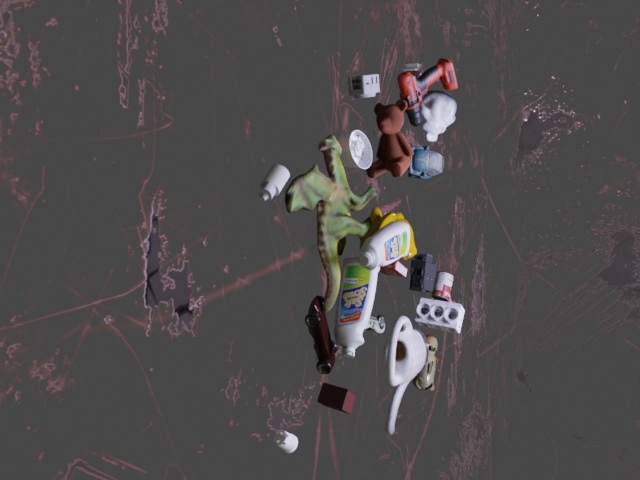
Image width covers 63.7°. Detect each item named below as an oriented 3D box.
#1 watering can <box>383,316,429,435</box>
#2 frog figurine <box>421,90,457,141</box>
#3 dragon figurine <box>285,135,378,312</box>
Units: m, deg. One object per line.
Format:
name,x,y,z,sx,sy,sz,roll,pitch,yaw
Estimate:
watering can,0.259,0.409,1.621,0.224,0.104,0.348,5,88,-58
frog figurine,0.383,-0.414,1.727,0.137,0.123,0.160,19,86,-23
dragon figurine,0.004,-0.061,1.209,0.240,0.121,0.417,30,65,-36
